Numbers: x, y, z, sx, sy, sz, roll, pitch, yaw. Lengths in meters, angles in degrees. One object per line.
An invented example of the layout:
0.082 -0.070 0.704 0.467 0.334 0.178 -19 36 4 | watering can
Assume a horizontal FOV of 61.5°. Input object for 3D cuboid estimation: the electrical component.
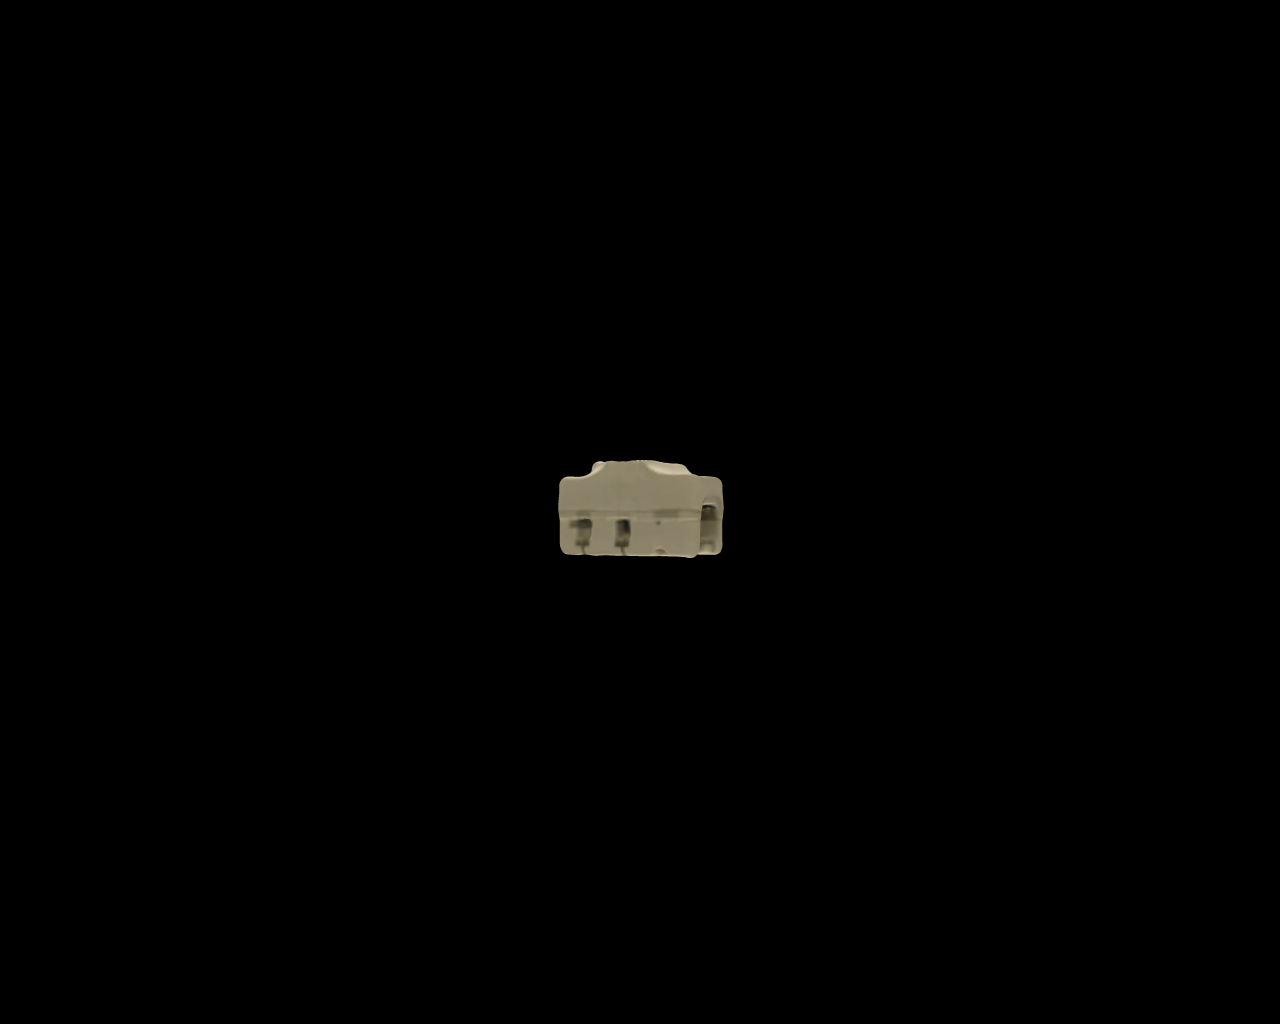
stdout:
0.001 -0.003 0.650 0.089 0.055 0.050 0 0 25 | electrical component
